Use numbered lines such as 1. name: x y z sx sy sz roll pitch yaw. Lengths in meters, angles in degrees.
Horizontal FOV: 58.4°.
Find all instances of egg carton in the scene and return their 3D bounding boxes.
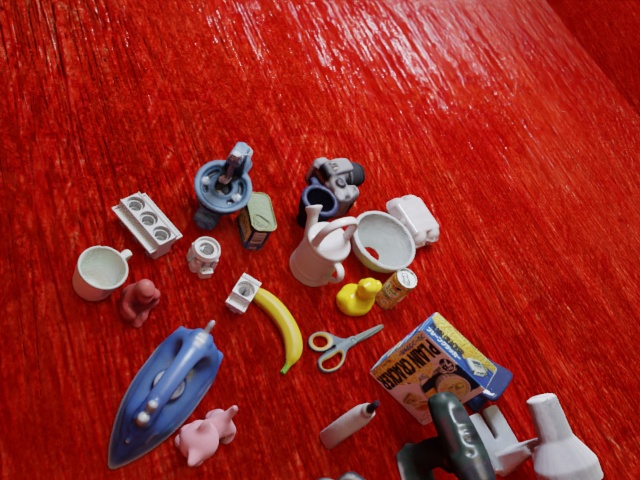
1. egg carton: 0.236 -0.047 1.473 0.107 0.069 0.150 -16 66 -37

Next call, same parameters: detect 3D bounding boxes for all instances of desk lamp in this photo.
1. desk lamp: 0.424 0.407 1.140 0.118 0.213 0.203 -11 63 -35

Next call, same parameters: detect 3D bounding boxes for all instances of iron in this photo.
1. iron: -0.250 0.244 0.934 0.118 0.141 0.259 34 47 -3

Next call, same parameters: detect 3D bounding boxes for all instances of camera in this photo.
1. camera: 0.059 -0.148 1.429 0.137 0.100 0.143 -16 66 -37

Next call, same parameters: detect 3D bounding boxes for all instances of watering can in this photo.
1. watering can: 0.009 0.005 1.223 0.172 0.194 0.101 47 48 10

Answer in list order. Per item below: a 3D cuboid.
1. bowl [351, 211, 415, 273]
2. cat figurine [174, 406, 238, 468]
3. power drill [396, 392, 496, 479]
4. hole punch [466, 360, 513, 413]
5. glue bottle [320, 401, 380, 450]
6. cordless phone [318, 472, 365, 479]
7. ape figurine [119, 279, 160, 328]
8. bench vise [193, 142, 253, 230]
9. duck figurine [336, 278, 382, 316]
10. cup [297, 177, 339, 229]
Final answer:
1. bowl: 0.139 0.017 1.368 0.168 0.074 0.167 15 51 -19
2. cat figurine: -0.183 0.316 0.933 0.067 0.117 0.128 48 48 10
3. power drill: 0.228 0.405 1.036 0.076 0.208 0.229 4 55 -26
4. hole punch: 0.351 0.307 1.258 0.101 0.091 0.109 47 48 10
5. glue bottle: 0.064 0.323 1.029 0.078 0.173 0.037 -21 68 -38
6. cordless phone: 0.052 0.442 0.925 0.147 0.185 0.094 32 47 -4
7. ape figurine: -0.322 0.104 1.032 0.078 0.092 0.076 -17 66 -37
8. bench vise: -0.195 -0.151 1.207 0.122 0.219 0.207 15 50 -18
9. duck figurine: 0.091 0.117 1.258 0.105 0.086 0.077 -15 65 -36
10. cup: -0.019 -0.078 1.337 0.092 0.095 0.117 2 56 -28
